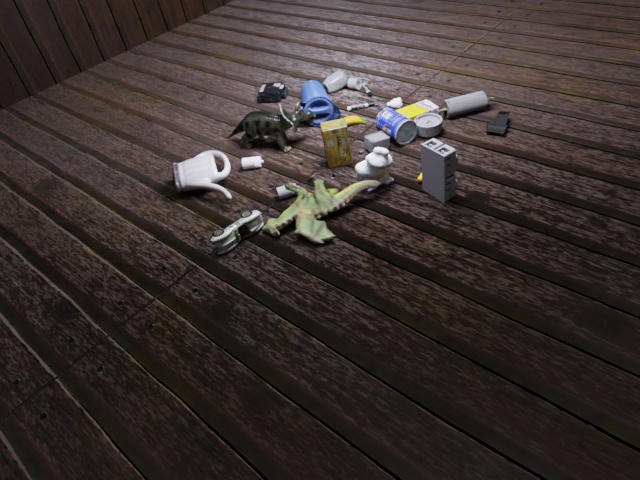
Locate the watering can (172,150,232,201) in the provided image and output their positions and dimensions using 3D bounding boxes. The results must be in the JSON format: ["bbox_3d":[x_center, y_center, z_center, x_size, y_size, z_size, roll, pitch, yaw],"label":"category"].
[{"bbox_3d":[-0.445,-0.235,1.943,0.225,0.101,0.355,-16,41,-5],"label":"watering can"}]

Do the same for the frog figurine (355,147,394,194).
[{"bbox_3d":[0.188,-0.259,1.787,0.137,0.156,0.125,-11,39,1],"label":"frog figurine"}]

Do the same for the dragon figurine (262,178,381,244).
[{"bbox_3d":[0.005,-0.086,1.702,0.410,0.119,0.248,-7,58,8],"label":"dragon figurine"}]
